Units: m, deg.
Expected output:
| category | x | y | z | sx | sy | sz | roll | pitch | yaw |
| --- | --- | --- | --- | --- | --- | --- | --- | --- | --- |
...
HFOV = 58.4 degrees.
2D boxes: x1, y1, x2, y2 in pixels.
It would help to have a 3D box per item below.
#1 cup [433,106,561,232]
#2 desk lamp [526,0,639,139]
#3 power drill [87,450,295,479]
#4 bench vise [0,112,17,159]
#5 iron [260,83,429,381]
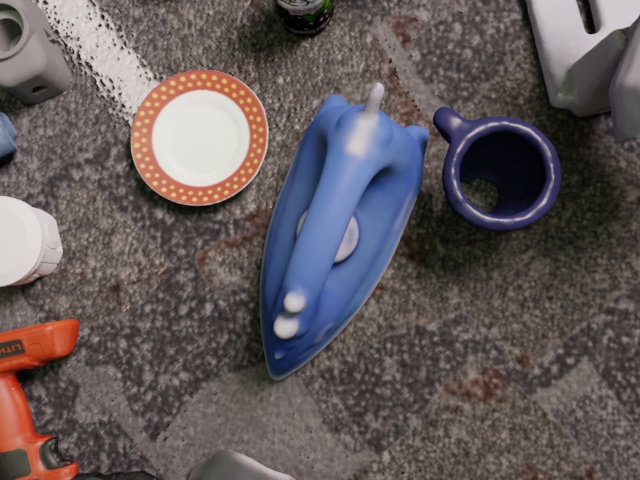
| category | x | y | z | sx | sy | sz | roll | pitch | yaw |
| --- | --- | --- | --- | --- | --- | --- | --- | --- | --- |
| cup | 0.134 | -0.057 | 0.487 | 0.092 | 0.095 | 0.117 | -43 | 84 | -1 |
| desk lamp | 0.247 | -0.160 | 0.431 | 0.118 | 0.213 | 0.203 | -13 | 84 | 2 |
| power drill | -0.065 | 0.229 | 0.414 | 0.229 | 0.208 | 0.076 | 22 | 86 | 5 |
| bench vise | -0.376 | -0.056 | 0.450 | 0.121 | 0.220 | 0.207 | 41 | 88 | 6 |
| iron | 0.004 | 0.002 | 0.465 | 0.118 | 0.141 | 0.258 | 21 | 86 | 5 |
